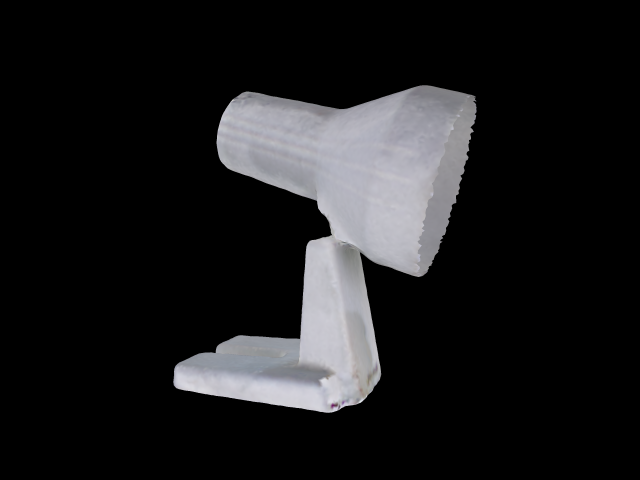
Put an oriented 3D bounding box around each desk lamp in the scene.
[{"bbox_3d":[0.004,0.001,0.400,0.202,0.213,0.118,1,4,20],"label":"desk lamp"}]
